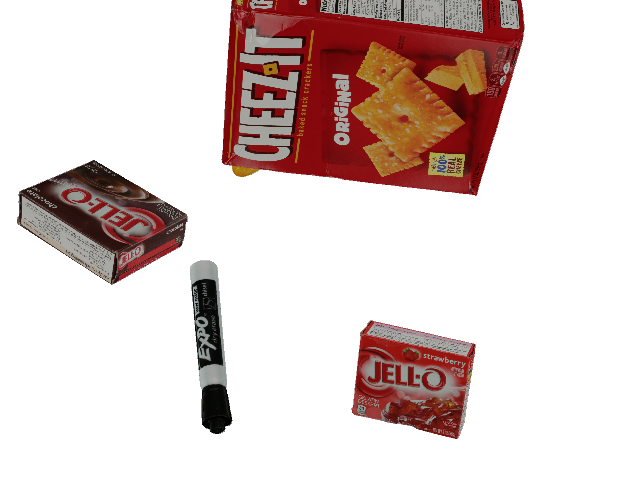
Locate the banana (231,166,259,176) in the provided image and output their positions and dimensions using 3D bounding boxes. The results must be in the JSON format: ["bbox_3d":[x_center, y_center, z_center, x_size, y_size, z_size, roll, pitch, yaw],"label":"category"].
[{"bbox_3d":[-0.024,-0.101,1.116,0.197,0.037,0.070,-7,49,-42],"label":"banana"}]

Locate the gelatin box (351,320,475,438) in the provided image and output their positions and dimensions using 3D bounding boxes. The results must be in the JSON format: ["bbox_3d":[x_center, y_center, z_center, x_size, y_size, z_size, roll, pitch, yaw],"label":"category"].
[{"bbox_3d":[0.072,0.109,0.838,0.089,0.073,0.030,11,23,15],"label":"gelatin box"}]

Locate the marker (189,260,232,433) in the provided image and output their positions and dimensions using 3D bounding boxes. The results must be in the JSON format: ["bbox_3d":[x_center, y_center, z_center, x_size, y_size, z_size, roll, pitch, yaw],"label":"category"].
[{"bbox_3d":[-0.071,0.067,0.684,0.020,0.121,0.020,-6,-35,-5],"label":"marker"}]

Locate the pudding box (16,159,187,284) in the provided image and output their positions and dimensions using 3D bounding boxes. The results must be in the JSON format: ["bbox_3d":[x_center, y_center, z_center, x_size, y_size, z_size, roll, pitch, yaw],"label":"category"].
[{"bbox_3d":[-0.184,-0.017,0.899,0.114,0.039,0.089,28,33,22],"label":"pudding box"}]

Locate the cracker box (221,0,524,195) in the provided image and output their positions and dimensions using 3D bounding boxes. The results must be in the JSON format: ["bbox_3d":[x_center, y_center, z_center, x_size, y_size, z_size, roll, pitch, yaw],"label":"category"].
[{"bbox_3d":[0.034,-0.121,0.828,0.213,0.072,0.164,6,-41,-3],"label":"cracker box"}]
